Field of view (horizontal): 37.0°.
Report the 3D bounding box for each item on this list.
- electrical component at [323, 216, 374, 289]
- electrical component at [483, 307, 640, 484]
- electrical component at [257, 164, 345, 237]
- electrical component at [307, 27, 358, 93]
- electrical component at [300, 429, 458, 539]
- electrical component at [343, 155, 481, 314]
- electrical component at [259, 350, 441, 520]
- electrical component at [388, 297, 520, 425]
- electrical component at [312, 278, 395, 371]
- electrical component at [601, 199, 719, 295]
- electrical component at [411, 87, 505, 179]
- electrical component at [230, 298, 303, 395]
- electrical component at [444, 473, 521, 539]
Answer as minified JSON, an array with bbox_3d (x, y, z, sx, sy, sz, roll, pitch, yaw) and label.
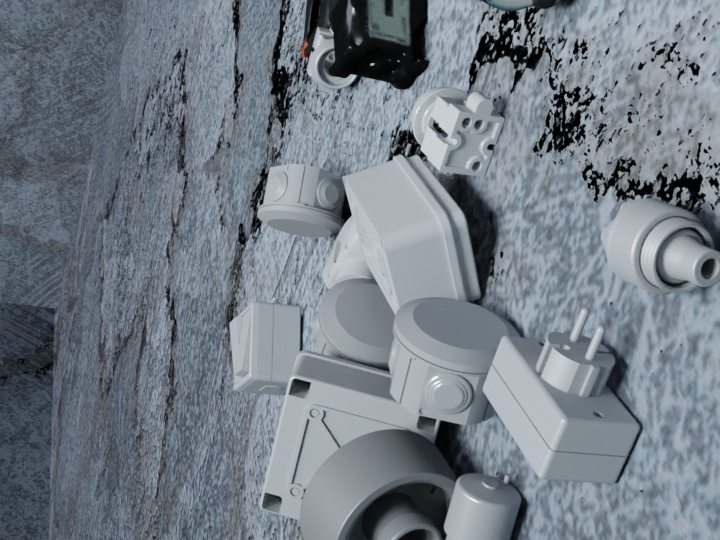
[{"bbox_3d":[0.000,0.000,0.874,0.077,0.043,0.079,123,162,-48],"label":"electrical component"},{"bbox_3d":[0.111,0.057,0.572,0.083,0.047,0.075,-120,42,-58],"label":"electrical component"},{"bbox_3d":[-0.052,-0.063,0.996,0.080,0.080,0.051,161,121,-67],"label":"electrical component"},{"bbox_3d":[-0.025,-0.199,1.021,0.055,0.048,0.066,-109,33,-64],"label":"electrical component"},{"bbox_3d":[0.022,0.164,0.690,0.060,0.108,0.108,43,123,58],"label":"electrical component"},{"bbox_3d":[0.035,-0.023,0.748,0.113,0.057,0.078,-118,11,-57],"label":"electrical component"},{"bbox_3d":[-0.005,0.124,0.755,0.056,0.109,0.108,-69,-6,-73],"label":"electrical component"},{"bbox_3d":[0.057,0.055,0.671,0.080,0.080,0.051,-118,35,-57],"label":"electrical component"},{"bbox_3d":[0.004,0.050,0.810,0.051,0.080,0.080,112,156,-45],"label":"electrical component"},{"bbox_3d":[0.147,-0.009,0.510,0.062,0.043,0.043,-142,62,-65],"label":"electrical component"},{"bbox_3d":[0.066,-0.098,0.750,0.055,0.048,0.066,53,132,51],"label":"electrical component"},{"bbox_3d":[-0.097,0.073,1.087,0.062,0.061,0.096,140,134,-61],"label":"electrical component"},{"bbox_3d":[0.070,0.160,0.652,0.040,0.040,0.078,-133,54,-64],"label":"electrical component"}]
